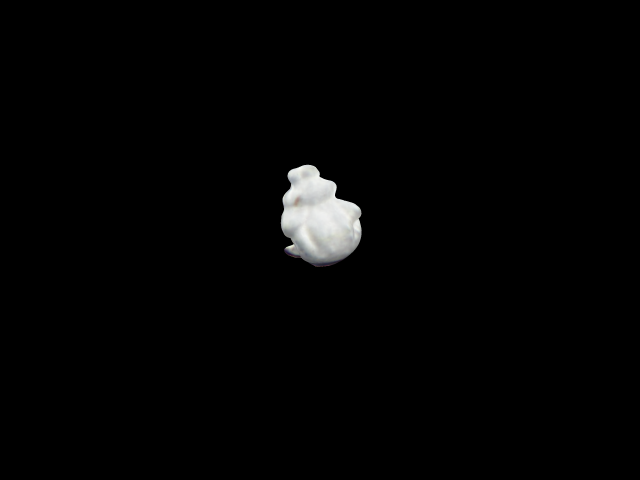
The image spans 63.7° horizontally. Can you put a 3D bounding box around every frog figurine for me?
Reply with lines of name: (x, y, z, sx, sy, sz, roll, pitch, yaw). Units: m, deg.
frog figurine: (0.003, -0.043, 0.850, 0.137, 0.156, 0.125, -6, 30, -10)
